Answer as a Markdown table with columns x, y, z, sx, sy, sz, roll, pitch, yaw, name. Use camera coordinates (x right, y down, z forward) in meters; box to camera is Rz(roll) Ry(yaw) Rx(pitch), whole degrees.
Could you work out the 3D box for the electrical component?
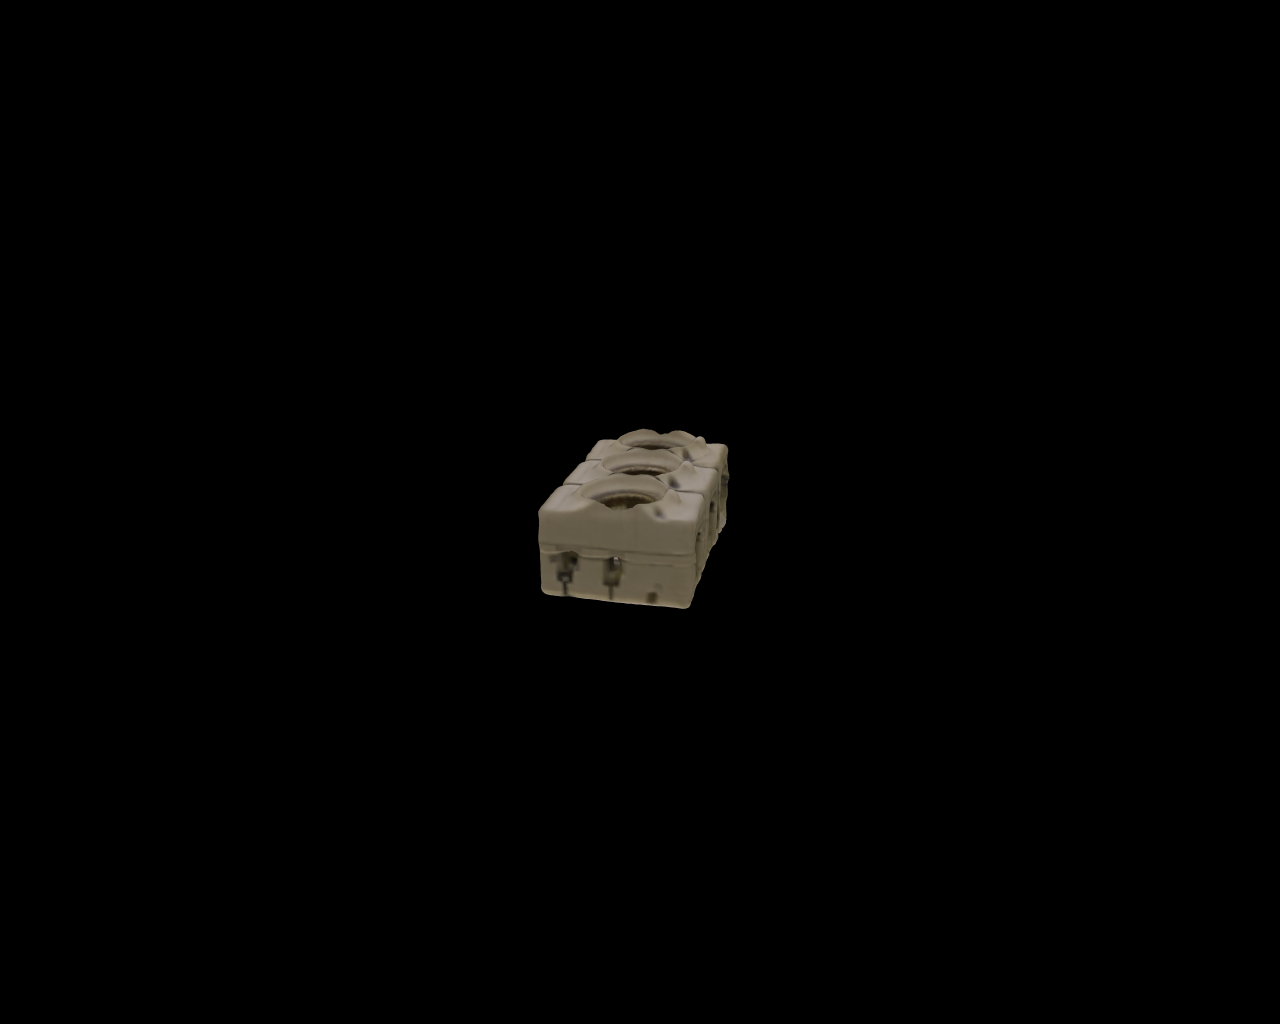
| x | y | z | sx | sy | sz | roll | pitch | yaw | name |
| --- | --- | --- | --- | --- | --- | --- | --- | --- | --- |
| 0.001 | -0.003 | 0.650 | 0.089 | 0.061 | 0.150 | 4 | 21 | 11 | electrical component |
